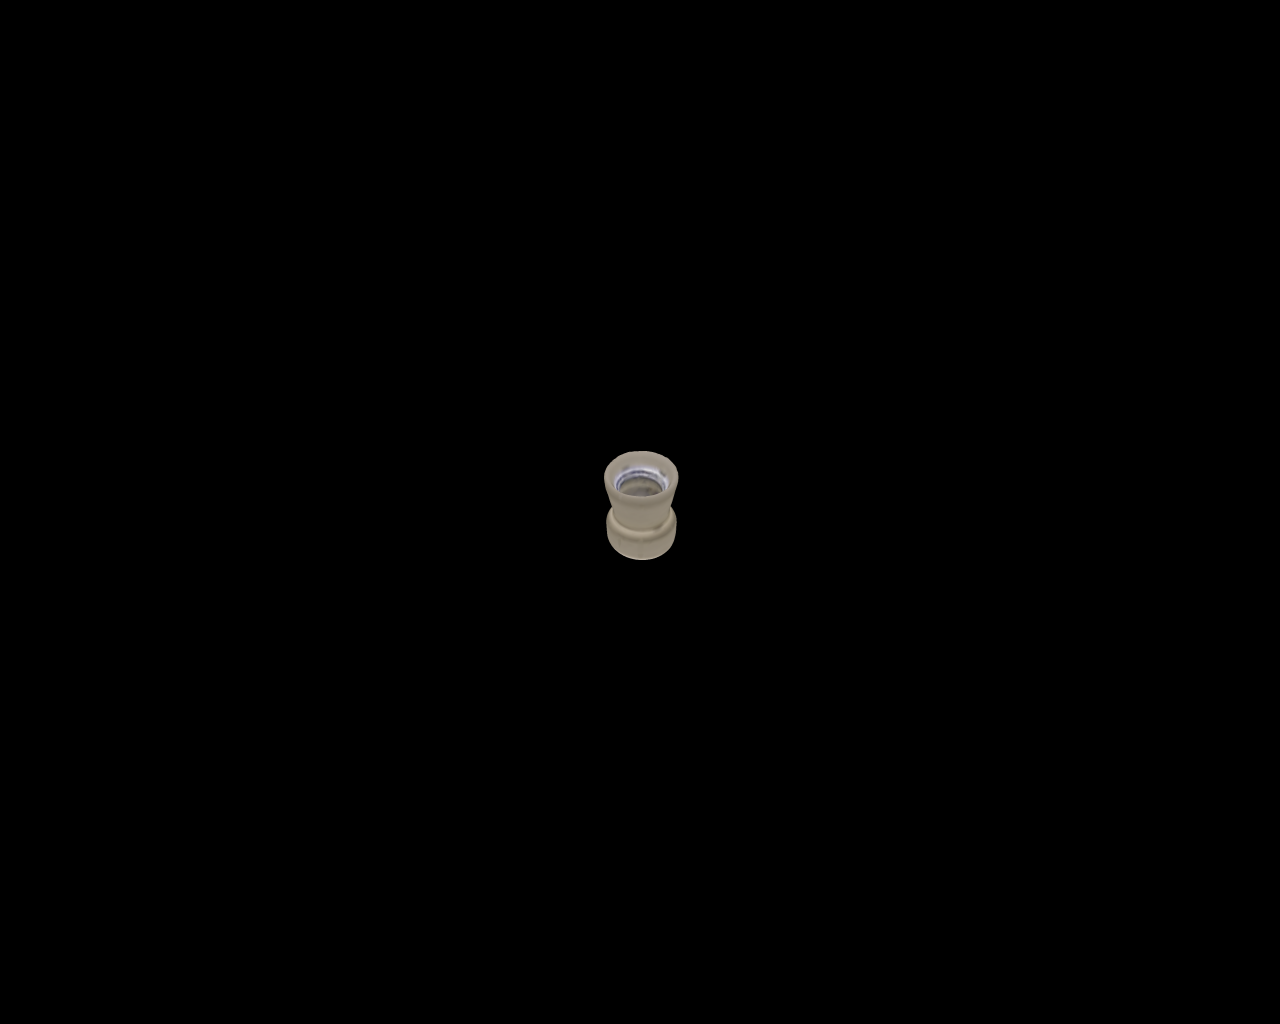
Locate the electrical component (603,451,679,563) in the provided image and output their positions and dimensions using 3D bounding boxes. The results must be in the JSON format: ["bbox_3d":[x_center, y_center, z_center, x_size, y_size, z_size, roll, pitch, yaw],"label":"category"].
[{"bbox_3d":[0.001,-0.003,0.650,0.045,0.055,0.045,0,42,0],"label":"electrical component"}]
